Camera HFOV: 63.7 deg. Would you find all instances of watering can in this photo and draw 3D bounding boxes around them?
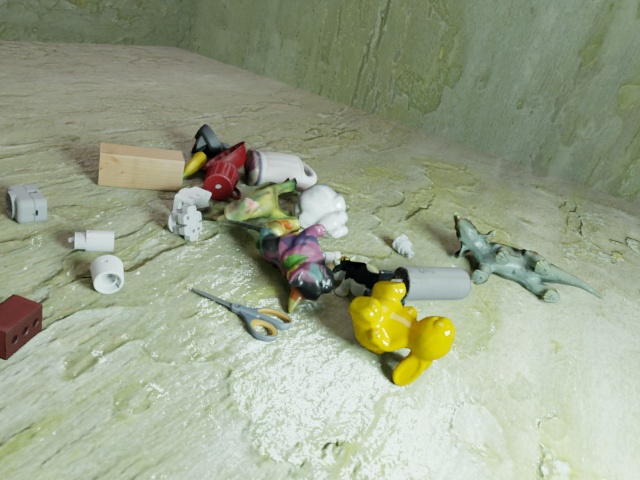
[{"bbox_3d":[-0.108,-0.191,1.538,0.224,0.102,0.354,3,27,-21],"label":"watering can"}]

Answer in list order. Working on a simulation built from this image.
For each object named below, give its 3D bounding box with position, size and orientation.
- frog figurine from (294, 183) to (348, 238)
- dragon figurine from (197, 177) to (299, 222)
[{"bbox_3d":[0.004,-0.067,1.339,0.137,0.120,0.163,-20,38,2],"label":"frog figurine"},{"bbox_3d":[-0.186,-0.089,1.277,0.243,0.122,0.411,-5,6,-16],"label":"dragon figurine"}]
